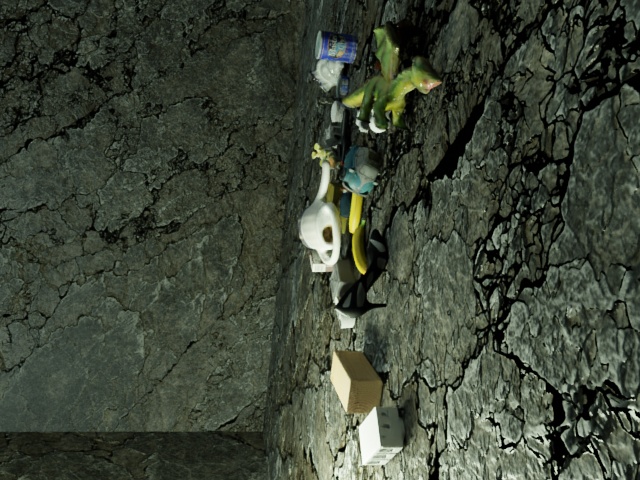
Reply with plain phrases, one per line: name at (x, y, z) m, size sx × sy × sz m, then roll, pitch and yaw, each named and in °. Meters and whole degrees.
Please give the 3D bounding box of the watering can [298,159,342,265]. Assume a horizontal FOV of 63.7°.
watering can at (0.005, -0.088, 1.750) m, size 0.104 × 0.348 × 0.223 m, roll -5°, pitch 0°, yaw -26°

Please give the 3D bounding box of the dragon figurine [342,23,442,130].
dragon figurine at (0.155, -0.406, 1.272) m, size 0.122 × 0.238 × 0.417 m, roll -5°, pitch 28°, yaw -26°

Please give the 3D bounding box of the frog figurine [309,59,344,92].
frog figurine at (0.053, -0.690, 2.070) m, size 0.123 × 0.139 × 0.157 m, roll -10°, pitch -20°, yaw -42°
